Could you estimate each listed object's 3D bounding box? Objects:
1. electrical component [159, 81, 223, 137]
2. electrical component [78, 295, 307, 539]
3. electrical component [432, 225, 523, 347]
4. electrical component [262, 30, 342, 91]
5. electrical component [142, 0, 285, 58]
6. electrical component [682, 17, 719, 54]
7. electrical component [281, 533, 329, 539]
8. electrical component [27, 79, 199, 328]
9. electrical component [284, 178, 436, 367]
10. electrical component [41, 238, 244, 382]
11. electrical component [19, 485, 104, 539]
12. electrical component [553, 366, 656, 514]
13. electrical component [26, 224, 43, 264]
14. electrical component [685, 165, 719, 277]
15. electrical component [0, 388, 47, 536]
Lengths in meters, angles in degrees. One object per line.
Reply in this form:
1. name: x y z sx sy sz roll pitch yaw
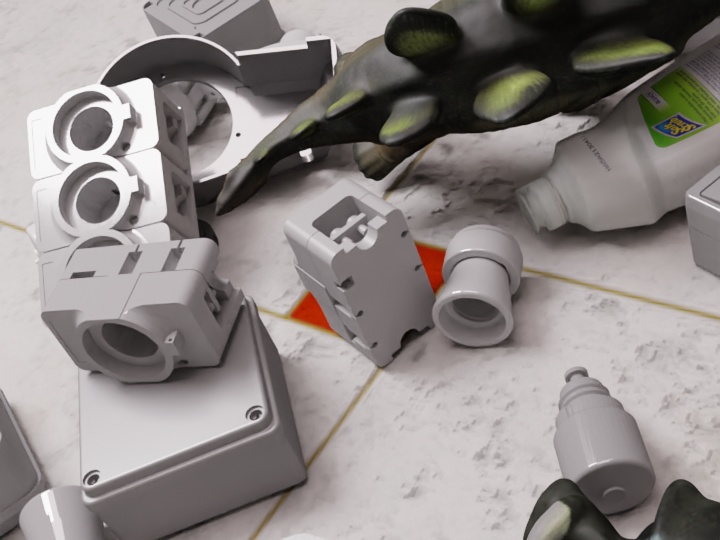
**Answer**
1. electrical component: -0.149 -0.136 0.848 0.078 0.058 0.057 -2 42 24
2. electrical component: -0.095 0.080 0.590 0.109 0.056 0.108 -22 41 2
3. electrical component: 0.067 0.008 0.600 0.045 0.045 0.055 -4 44 22
4. electrical component: -0.049 -0.159 0.834 0.077 0.044 0.079 -5 44 21
5. electrical component: -0.121 -0.202 0.904 0.078 0.057 0.113 -37 42 -14
6. electrical component: 0.247 -0.186 0.715 0.096 0.061 0.061 -4 44 11
7. electrical component: -0.019 0.160 0.472 0.080 0.051 0.080 -13 42 12
8. electrical component: -0.158 -0.038 0.692 0.089 0.061 0.150 -14 71 12
9. electrical component: 0.000 0.000 0.606 0.050 0.089 0.056 -38 43 -16
10. electrical component: -0.117 0.023 0.577 0.089 0.050 0.055 -4 44 21
11. electrical component: -0.149 0.150 0.555 0.044 0.044 0.065 -27 45 -3
12. electrical component: 0.111 0.078 0.507 0.040 0.040 0.078 -17 41 8
13. electrical component: -0.201 -0.030 0.772 0.078 0.040 0.040 -36 42 -14
14. electrical component: 0.215 -0.028 0.555 0.062 0.061 0.096 -37 42 -15
15. electrical component: -0.239 0.108 0.629 0.078 0.057 0.113 -34 42 -12
